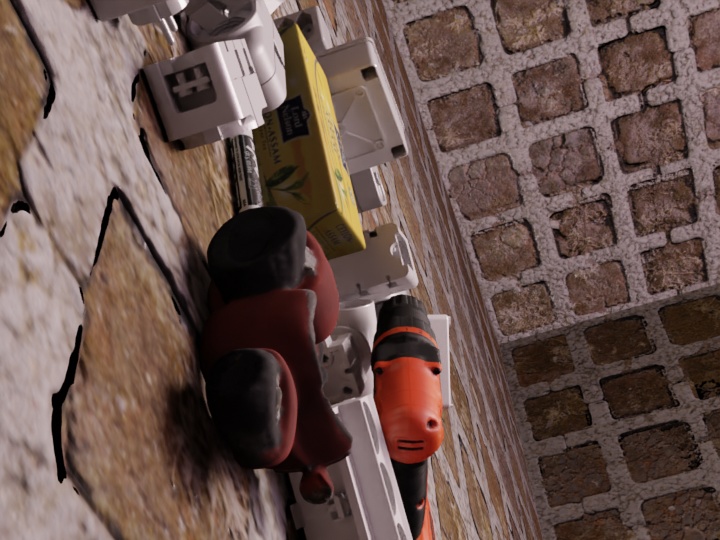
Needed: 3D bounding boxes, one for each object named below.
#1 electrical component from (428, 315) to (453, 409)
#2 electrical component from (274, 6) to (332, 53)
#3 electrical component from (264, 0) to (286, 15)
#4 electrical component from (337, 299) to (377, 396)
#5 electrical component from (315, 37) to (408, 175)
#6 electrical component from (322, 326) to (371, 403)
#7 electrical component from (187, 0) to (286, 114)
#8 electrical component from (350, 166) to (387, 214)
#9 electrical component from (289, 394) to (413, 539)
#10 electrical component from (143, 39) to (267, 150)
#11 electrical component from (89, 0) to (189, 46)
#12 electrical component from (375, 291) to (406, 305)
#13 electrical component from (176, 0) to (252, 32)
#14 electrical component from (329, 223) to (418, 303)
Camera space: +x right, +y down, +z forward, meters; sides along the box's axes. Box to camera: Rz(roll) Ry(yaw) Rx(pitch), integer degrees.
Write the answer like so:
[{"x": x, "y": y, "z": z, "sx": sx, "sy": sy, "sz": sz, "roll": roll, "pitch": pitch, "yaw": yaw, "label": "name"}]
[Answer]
[{"x": 0.043, "y": 0.088, "z": 0.940, "sx": 0.062, "sy": 0.061, "sz": 0.096, "roll": 150, "pitch": -61, "yaw": -78, "label": "electrical component"}, {"x": -0.057, "y": -0.202, "z": 1.030, "sx": 0.076, "sy": 0.066, "sz": 0.047, "roll": 61, "pitch": 16, "yaw": -55, "label": "electrical component"}, {"x": -0.097, "y": -0.281, "z": 0.835, "sx": 0.089, "sy": 0.062, "sz": 0.150, "roll": -59, "pitch": 137, "yaw": -42, "label": "electrical component"}, {"x": -0.007, "y": 0.064, "z": 0.919, "sx": 0.079, "sy": 0.044, "sz": 0.077, "roll": -132, "pitch": -146, "yaw": -81, "label": "electrical component"}, {"x": -0.022, "y": -0.144, "z": 0.992, "sx": 0.056, "sy": 0.109, "sz": 0.108, "roll": -99, "pitch": 168, "yaw": -49, "label": "electrical component"}, {"x": -0.017, "y": 0.073, "z": 0.846, "sx": 0.055, "sy": 0.048, "sz": 0.066, "roll": -54, "pitch": 127, "yaw": -69, "label": "electrical component"}, {"x": -0.090, "y": -0.162, "z": 0.791, "sx": 0.095, "sy": 0.054, "sz": 0.059, "roll": -97, "pitch": 167, "yaw": -46, "label": "electrical component"}, {"x": -0.015, "y": -0.105, "z": 1.132, "sx": 0.054, "sy": 0.059, "sz": 0.095, "roll": -34, "pitch": 107, "yaw": -81, "label": "electrical component"}, {"x": -0.009, "y": 0.149, "z": 0.699, "sx": 0.079, "sy": 0.063, "sz": 0.121, "roll": 10, "pitch": 64, "yaw": -80, "label": "electrical component"}, {"x": -0.095, "y": -0.111, "z": 0.684, "sx": 0.089, "sy": 0.050, "sz": 0.055, "roll": -69, "pitch": 141, "yaw": -75, "label": "electrical component"}, {"x": -0.123, "y": -0.167, "z": 0.622, "sx": 0.083, "sy": 0.047, "sz": 0.075, "roll": -95, "pitch": 166, "yaw": -52, "label": "electrical component"}, {"x": 0.013, "y": 0.016, "z": 1.102, "sx": 0.095, "sy": 0.054, "sz": 0.059, "roll": 56, "pitch": 19, "yaw": -62, "label": "electrical component"}, {"x": -0.109, "y": -0.202, "z": 0.739, "sx": 0.055, "sy": 0.066, "sz": 0.048, "roll": 35, "pitch": 35, "yaw": -45, "label": "electrical component"}, {"x": 0.000, "y": 0.000, "z": 0.936, "sx": 0.056, "sy": 0.089, "sz": 0.050, "roll": 44, "pitch": 31, "yaw": -72, "label": "electrical component"}]
